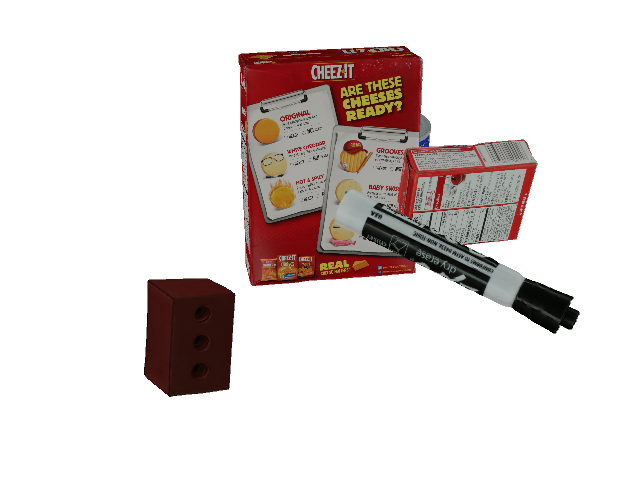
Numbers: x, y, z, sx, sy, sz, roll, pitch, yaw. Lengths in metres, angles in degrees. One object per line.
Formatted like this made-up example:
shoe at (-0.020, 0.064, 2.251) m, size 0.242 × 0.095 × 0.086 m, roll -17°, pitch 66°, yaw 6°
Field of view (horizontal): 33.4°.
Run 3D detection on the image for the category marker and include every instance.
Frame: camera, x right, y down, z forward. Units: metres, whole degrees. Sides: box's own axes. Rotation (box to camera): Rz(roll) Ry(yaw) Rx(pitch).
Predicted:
marker at (0.063, 0.010, 0.496) m, size 0.121 × 0.020 × 0.020 m, roll 27°, pitch 7°, yaw 15°

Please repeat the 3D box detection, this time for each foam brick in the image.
foam brick at (-0.100, 0.072, 0.811) m, size 0.052 × 0.078 × 0.051 m, roll -3°, pitch 12°, yaw -30°

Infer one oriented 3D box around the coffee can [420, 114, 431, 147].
coffee can at (0.072, -0.069, 1.222) m, size 0.103 × 0.140 × 0.103 m, roll -1°, pitch 30°, yaw 0°

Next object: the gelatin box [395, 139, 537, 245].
gelatin box at (0.098, -0.031, 0.740) m, size 0.089 × 0.073 × 0.030 m, roll -5°, pitch 45°, yaw -10°

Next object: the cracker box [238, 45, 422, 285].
cracker box at (0.008, -0.071, 1.011) m, size 0.164 × 0.214 × 0.072 m, roll -4°, pitch 21°, yaw -10°
